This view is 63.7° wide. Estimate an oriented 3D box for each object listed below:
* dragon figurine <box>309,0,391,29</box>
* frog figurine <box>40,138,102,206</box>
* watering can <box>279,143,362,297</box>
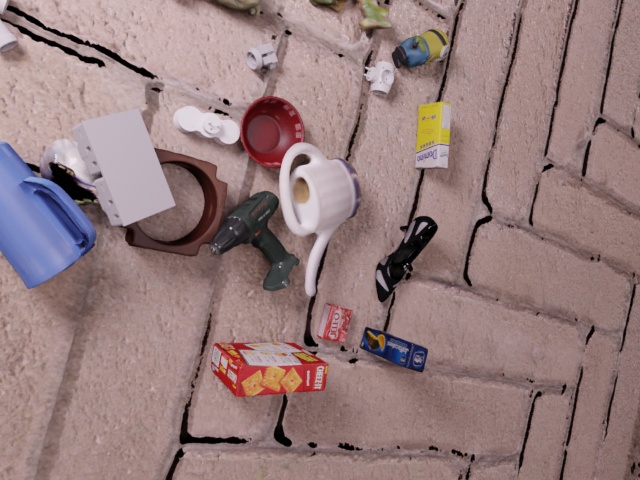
[{"bbox_3d":[0.045,-0.674,1.229,0.406,0.123,0.244,39,82,-26],"label":"dragon figurine"},{"bbox_3d":[-0.440,-0.147,0.975,0.136,0.120,0.163,30,43,-22],"label":"frog figurine"},{"bbox_3d":[0.004,-0.061,1.214,0.226,0.104,0.345,-20,105,-43],"label":"watering can"}]
